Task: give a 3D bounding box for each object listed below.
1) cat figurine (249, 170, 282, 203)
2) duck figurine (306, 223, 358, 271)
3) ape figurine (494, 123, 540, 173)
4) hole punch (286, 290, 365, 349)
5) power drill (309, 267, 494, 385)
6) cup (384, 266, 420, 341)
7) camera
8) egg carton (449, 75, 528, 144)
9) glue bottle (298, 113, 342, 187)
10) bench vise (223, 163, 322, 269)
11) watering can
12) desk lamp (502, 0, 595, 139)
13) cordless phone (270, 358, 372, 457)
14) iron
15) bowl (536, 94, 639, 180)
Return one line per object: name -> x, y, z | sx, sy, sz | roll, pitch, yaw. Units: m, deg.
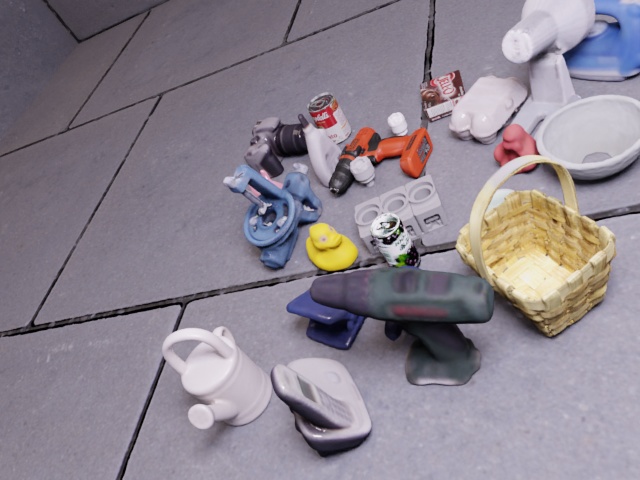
cat figurine -> -0.110, -0.097, 1.206 | 0.067, 0.118, 0.127 | -22, 41, 16
duck figurine -> 0.010, 0.004, 1.046 | 0.104, 0.086, 0.077 | 12, 58, 42
ape figurine -> 0.336, -0.159, 0.978 | 0.076, 0.092, 0.077 | -36, 39, -2
hole punch -> 0.014, 0.108, 0.933 | 0.108, 0.091, 0.101 | 10, 56, 41
power drill -> 0.124, 0.111, 0.760 | 0.228, 0.209, 0.075 | -9, 46, 28
cup -> 0.131, 0.111, 0.846 | 0.091, 0.095, 0.118 | -3, 49, 33
camera -> -0.093, -0.230, 1.342 | 0.136, 0.101, 0.143 | 0, 50, 35
egg carton -> 0.323, -0.252, 1.098 | 0.107, 0.070, 0.150 | 22, 65, 46
glue bottle -> -0.001, -0.193, 1.182 | 0.037, 0.174, 0.078 | 6, 54, 39
bench vise -> -0.099, -0.082, 1.102 | 0.121, 0.220, 0.207 | -12, 44, 26
watering can -> -0.161, 0.204, 0.877 | 0.101, 0.195, 0.172 | -34, 39, 0
desk lamp -> 0.391, -0.310, 0.995 | 0.117, 0.214, 0.203 | 16, 60, 43
cordless phone -> -0.015, 0.200, 0.786 | 0.094, 0.186, 0.147 | -34, 39, 1
iron -> 0.497, -0.386, 1.055 | 0.257, 0.142, 0.119 | 18, 62, 44
bowl -> 0.437, -0.151, 0.912 | 0.167, 0.075, 0.167 | -19, 42, 18
